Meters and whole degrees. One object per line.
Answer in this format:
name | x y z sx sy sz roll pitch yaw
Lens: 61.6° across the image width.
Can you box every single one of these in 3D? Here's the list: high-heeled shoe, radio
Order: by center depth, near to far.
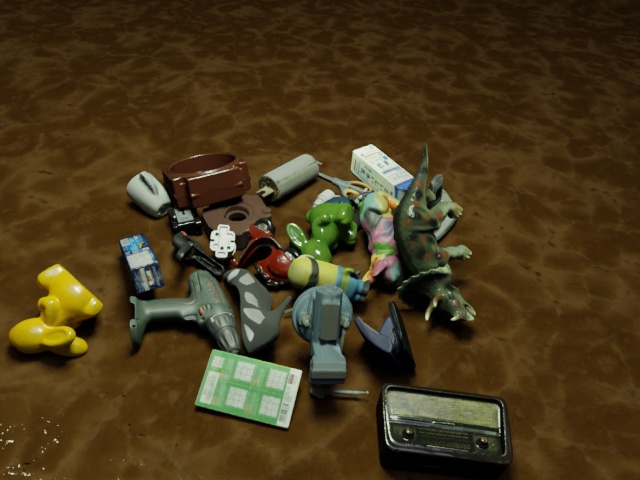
radio | 0.217 0.340 0.958 0.230 0.073 0.131 6 43 2
high-heeled shoe | -0.161 0.147 1.126 0.249 0.086 0.145 14 57 46

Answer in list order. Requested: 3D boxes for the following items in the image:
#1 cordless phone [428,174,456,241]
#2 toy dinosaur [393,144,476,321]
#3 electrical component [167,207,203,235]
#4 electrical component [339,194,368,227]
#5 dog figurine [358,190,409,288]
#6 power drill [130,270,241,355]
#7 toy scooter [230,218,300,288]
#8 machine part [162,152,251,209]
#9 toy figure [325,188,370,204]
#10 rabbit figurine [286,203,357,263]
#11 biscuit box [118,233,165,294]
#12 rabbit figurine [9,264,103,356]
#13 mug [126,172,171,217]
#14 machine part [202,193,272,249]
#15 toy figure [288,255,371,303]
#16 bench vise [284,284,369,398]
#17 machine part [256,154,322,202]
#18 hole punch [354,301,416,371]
cordless phone | 0.296 -0.103 1.356 0.089 0.184 0.146 26 47 27
toy dinosaur | 0.225 -0.008 1.193 0.192 0.131 0.404 -14 83 -40
electrical component | -0.342 -0.059 1.348 0.075 0.047 0.119 -10 47 -16
electrical component | 0.101 -0.073 1.372 0.078 0.102 0.045 -40 25 -18
dog figurine | 0.140 0.011 1.264 0.191 0.108 0.219 38 54 -3
power drill | -0.281 0.160 1.099 0.207 0.085 0.232 -12 44 -12
toy scooter | -0.127 0.045 1.236 0.135 0.075 0.184 -38 68 -11
machine part | -0.294 -0.161 1.386 0.201 0.087 0.201 -19 27 -20
toy figure | 0.079 -0.095 1.419 0.154 0.064 0.058 -15 9 -26
rabbit figurine | -0.003 -0.004 1.278 0.159 0.121 0.170 13 59 13
biscuit box | -0.391 0.047 1.170 0.059 0.062 0.203 -18 24 -21
rabbit figurine | -0.525 0.164 1.070 0.162 0.121 0.173 40 67 20
mug | -0.426 -0.117 1.366 0.107 0.109 0.081 42 48 16
machine part | -0.208 -0.052 1.348 0.179 0.056 0.179 2 43 -2
toy figure | 0.020 0.085 1.160 0.180 0.089 0.082 20 81 -5
bench vise | 0.005 0.181 1.060 0.129 0.223 0.241 -9 13 -8
machine part | -0.083 -0.171 1.462 0.079 0.079 0.243 31 45 25
hole punch | 0.131 0.199 1.067 0.092 0.142 0.116 -20 53 5
